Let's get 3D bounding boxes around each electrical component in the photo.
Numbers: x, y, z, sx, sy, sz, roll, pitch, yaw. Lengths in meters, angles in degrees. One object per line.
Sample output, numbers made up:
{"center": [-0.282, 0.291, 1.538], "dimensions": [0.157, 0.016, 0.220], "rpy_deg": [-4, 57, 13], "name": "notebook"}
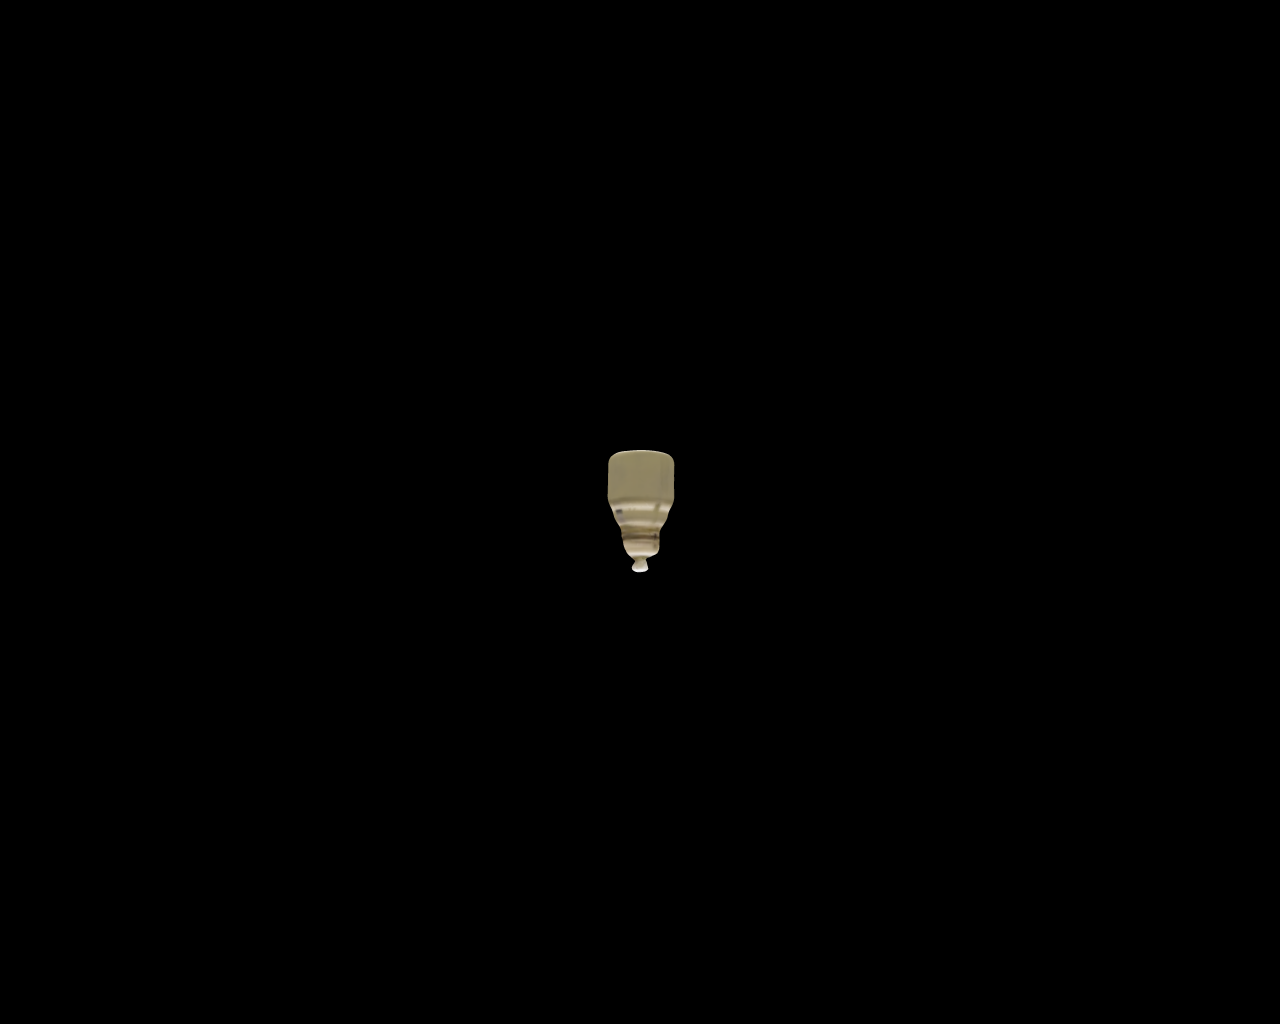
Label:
{"center": [0.001, -0.003, 0.650], "dimensions": [0.040, 0.078, 0.040], "rpy_deg": [0, -7, 0], "name": "electrical component"}
